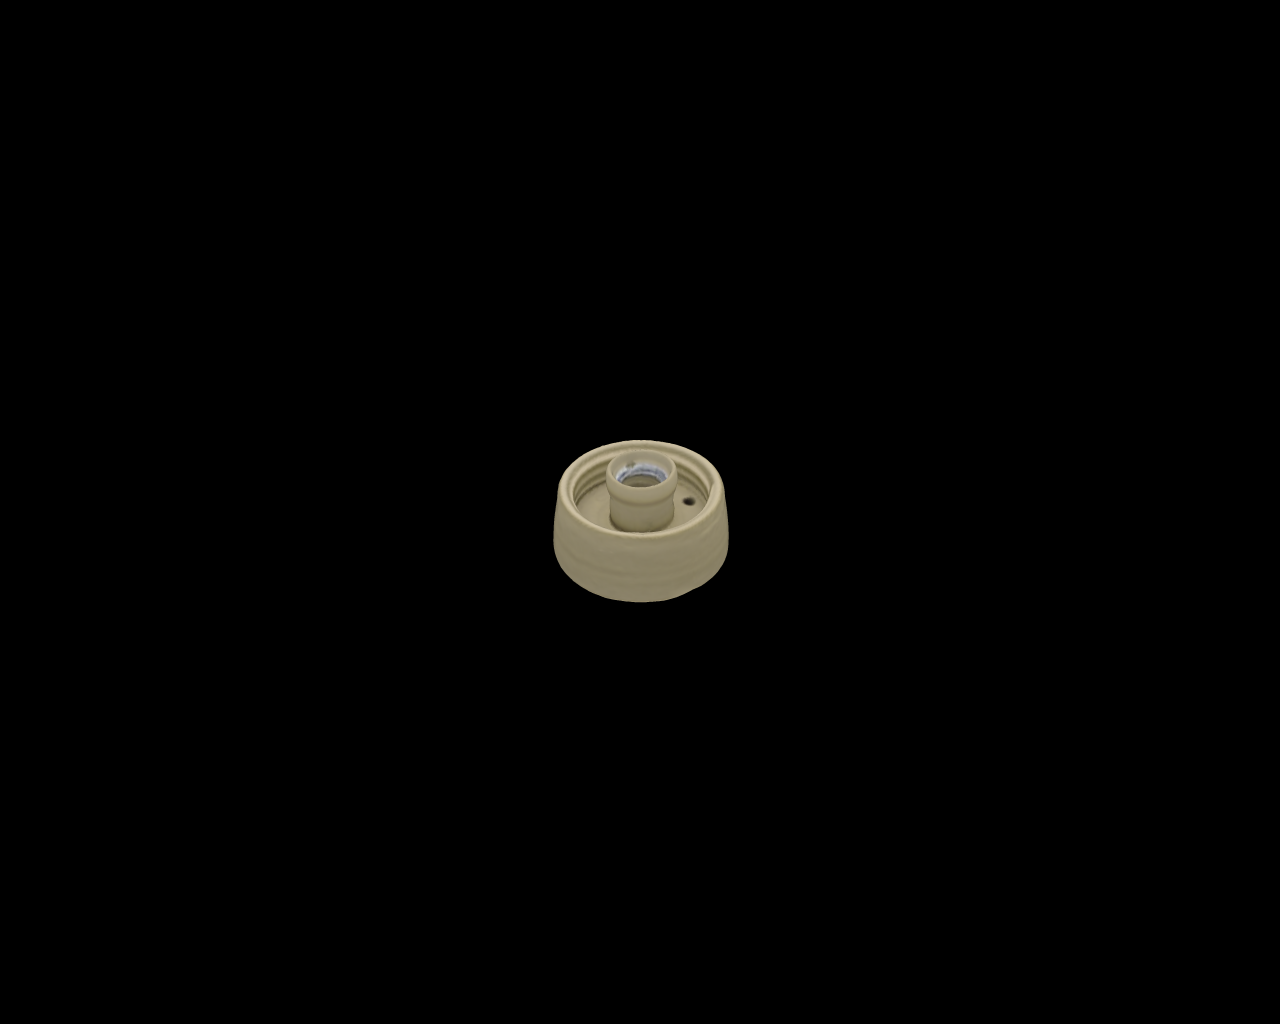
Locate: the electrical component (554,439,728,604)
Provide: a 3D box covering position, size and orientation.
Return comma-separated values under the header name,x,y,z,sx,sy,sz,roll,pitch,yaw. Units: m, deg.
name,x,y,z,sx,sy,sz,roll,pitch,yaw
electrical component,0.001,-0.003,0.650,0.108,0.060,0.108,0,37,0
